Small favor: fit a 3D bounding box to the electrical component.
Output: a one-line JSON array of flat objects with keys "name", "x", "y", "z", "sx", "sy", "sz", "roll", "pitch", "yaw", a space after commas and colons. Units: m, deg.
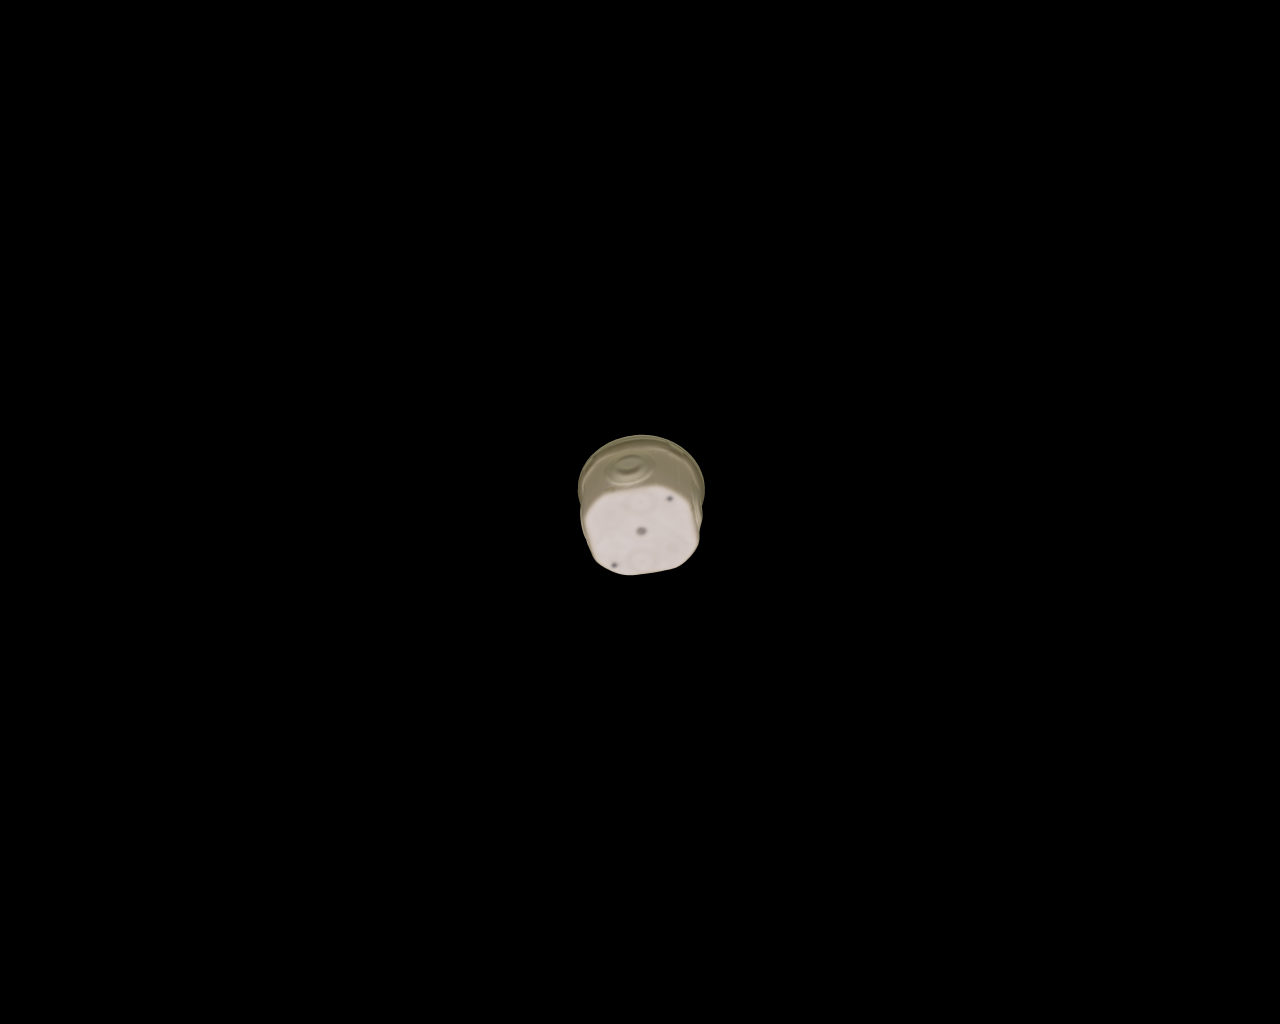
[{"name": "electrical component", "x": 0.001, "y": -0.003, "z": 0.650, "sx": 0.080, "sy": 0.080, "sz": 0.051, "roll": 0, "pitch": 36, "yaw": 0}]
